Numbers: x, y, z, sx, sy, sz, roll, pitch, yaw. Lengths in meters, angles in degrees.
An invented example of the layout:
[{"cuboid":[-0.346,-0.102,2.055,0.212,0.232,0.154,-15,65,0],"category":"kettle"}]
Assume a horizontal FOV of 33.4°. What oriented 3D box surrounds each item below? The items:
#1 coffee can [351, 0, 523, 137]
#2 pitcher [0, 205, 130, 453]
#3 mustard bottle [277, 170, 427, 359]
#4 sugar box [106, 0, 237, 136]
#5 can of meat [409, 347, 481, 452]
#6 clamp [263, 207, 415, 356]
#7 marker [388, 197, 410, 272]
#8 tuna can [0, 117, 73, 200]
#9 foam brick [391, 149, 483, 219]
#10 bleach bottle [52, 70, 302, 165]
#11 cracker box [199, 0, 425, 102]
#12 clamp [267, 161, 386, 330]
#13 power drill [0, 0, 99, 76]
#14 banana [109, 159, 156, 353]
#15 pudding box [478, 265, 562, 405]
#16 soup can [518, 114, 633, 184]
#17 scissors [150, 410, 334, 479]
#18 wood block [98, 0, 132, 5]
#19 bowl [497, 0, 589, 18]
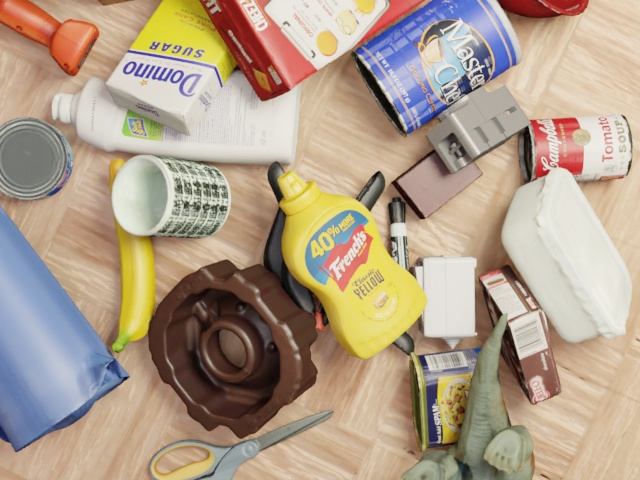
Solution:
[{"cuboid":[0.117,-0.184,1.076,0.140,0.103,0.103,-33,91,1],"category":"coffee can"},{"cuboid":[-0.318,0.086,1.077,0.149,0.145,0.243,-34,87,-12],"category":"pitcher"},{"cuboid":[0.019,0.015,1.029,0.096,0.058,0.191,-39,106,-16],"category":"mustard bottle"},{"cuboid":[-0.126,-0.197,1.062,0.093,0.048,0.176,24,69,16],"category":"sugar box"},{"cuboid":[0.139,0.162,1.094,0.084,0.057,0.102,-7,113,-3],"category":"can of meat"},{"cuboid":[0.007,0.047,1.113,0.164,0.036,0.210,-8,90,-3],"category":"clamp"},{"cuboid":[0.083,0.015,1.112,0.020,0.020,0.121,-3,81,0],"category":"marker"},{"cuboid":[-0.302,-0.084,1.112,0.086,0.034,0.086,0,91,0],"category":"tuna can"},{"cuboid":[0.121,-0.064,1.103,0.078,0.053,0.051,-38,91,0],"category":"foam brick"},{"cuboid":[-0.148,-0.135,1.099,0.251,0.068,0.102,5,86,3],"category":"bleach bottle"},{"cuboid":[-0.011,-0.258,1.040,0.213,0.072,0.164,-38,102,-28],"category":"cracker box"},{"cuboid":[-0.007,0.001,1.074,0.120,0.039,0.171,13,85,-5],"category":"clamp"},{"cuboid":[-0.311,-0.234,1.045,0.187,0.184,0.057,32,92,-10],"category":"power drill"},{"cuboid":[-0.192,0.018,1.097,0.037,0.069,0.198,-5,81,3],"category":"banana"},{"cuboid":[0.200,0.095,1.066,0.039,0.090,0.113,-20,122,-2],"category":"pudding box"},{"cuboid":[0.261,-0.093,1.095,0.102,0.068,0.068,-4,91,-1],"category":"soup can"},{"cuboid":[-0.078,0.241,1.126,0.201,0.016,0.096,-9,92,0],"category":"scissors"},{"cuboid":[-0.196,-0.295,1.023,0.091,0.206,0.090,-10,91,0],"category":"wood block"},{"cuboid":[0.199,-0.281,1.073,0.055,0.161,0.162,-33,91,42],"category":"bowl"}]
